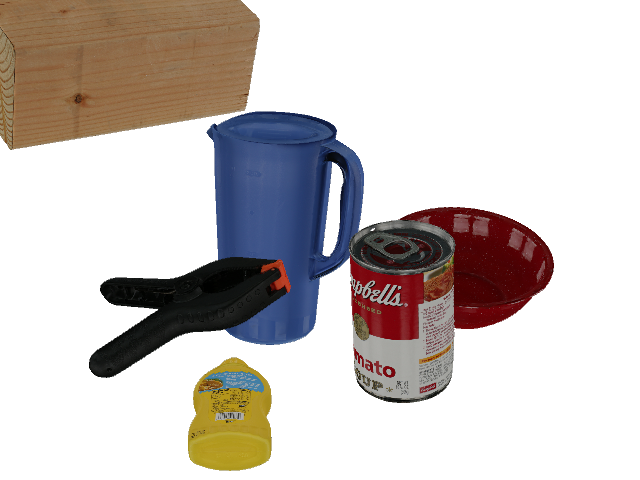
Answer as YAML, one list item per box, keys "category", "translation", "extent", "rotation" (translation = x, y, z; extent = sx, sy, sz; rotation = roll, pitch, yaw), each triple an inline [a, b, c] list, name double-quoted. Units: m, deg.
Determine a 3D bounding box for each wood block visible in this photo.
- category: "wood block"
  translation: [-0.163, -0.147, 0.855]
  extent: [0.205, 0.091, 0.090]
  rotation: [-14, 44, -33]

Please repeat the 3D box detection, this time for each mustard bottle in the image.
- category: "mustard bottle"
  translation: [-0.108, 0.200, 1.301]
  extent: [0.096, 0.058, 0.191]
  rotation: [-2, 26, -2]

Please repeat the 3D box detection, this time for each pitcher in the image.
- category: "pitcher"
  translation: [-0.044, -0.012, 1.164]
  extent: [0.144, 0.243, 0.149]
  rotation: [-4, 22, -17]

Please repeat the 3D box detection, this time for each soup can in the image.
- category: "soup can"
  translation: [0.054, 0.046, 0.702]
  extent: [0.068, 0.102, 0.068]
  rotation: [-2, 28, 1]

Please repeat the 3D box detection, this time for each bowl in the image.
- category: "bowl"
  translation: [0.132, 0.033, 0.995]
  extent: [0.162, 0.055, 0.162]
  rotation: [1, 35, -1]

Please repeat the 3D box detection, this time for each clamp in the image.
- category: "clamp"
  translation: [-0.111, 0.058, 0.868]
  extent: [0.171, 0.039, 0.120]
  rotation: [-13, 38, 13]
